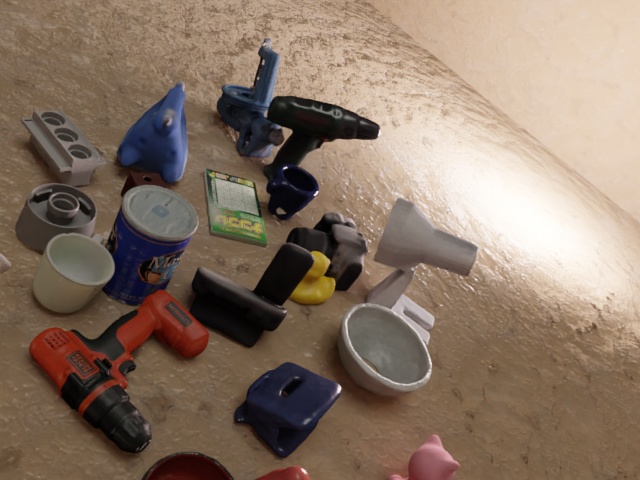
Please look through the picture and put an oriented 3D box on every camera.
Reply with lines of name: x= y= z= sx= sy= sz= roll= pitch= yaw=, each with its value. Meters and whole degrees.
camera: x=0.010 y=0.004 z=1.057 sx=0.137 sy=0.100 sz=0.143 roll=16 pitch=38 yaw=-26

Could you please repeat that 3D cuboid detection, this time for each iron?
iron: x=-0.281 y=-0.221 z=1.049 sx=0.119 sy=0.141 sz=0.258 roll=21 pitch=36 yaw=-20

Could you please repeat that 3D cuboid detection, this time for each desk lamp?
desk lamp: x=0.169 y=0.053 z=1.031 sx=0.203 sy=0.213 sz=0.118 roll=34 pitch=34 yaw=0

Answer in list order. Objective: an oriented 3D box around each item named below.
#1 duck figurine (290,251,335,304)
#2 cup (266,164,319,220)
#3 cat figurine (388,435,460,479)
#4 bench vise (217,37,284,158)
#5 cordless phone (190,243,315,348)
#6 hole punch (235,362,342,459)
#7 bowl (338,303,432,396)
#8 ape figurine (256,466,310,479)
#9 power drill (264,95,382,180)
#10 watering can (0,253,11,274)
duck figurine: x=-0.014 y=0.058 z=0.983 sx=0.105 sy=0.086 sz=0.077 roll=18 pitch=37 yaw=-23
cup: x=-0.069 y=-0.084 z=1.102 sx=0.118 sy=0.095 sz=0.091 roll=-13 pitch=56 yaw=-48
cat figurine: x=0.134 y=0.323 z=0.752 sx=0.067 sy=0.117 sz=0.128 roll=40 pitch=34 yaw=9
bench vise: x=-0.118 y=-0.297 z=1.212 sx=0.207 sy=0.219 sz=0.122 roll=43 pitch=35 yaw=13
cordless phone: x=-0.098 y=0.053 z=0.828 sx=0.148 sy=0.185 sz=0.094 roll=26 pitch=34 yaw=-12
hole punch: x=-0.041 y=0.214 z=0.761 sx=0.101 sy=0.091 sz=0.109 roll=42 pitch=34 yaw=11
bowl: x=0.091 y=0.188 z=0.922 sx=0.168 sy=0.074 sz=0.167 roll=23 pitch=35 yaw=-17
ape figurine: x=-0.042 y=0.295 z=0.660 sx=0.076 sy=0.092 sz=0.078 roll=35 pitch=34 yaw=1
power drill: x=-0.017 y=-0.197 z=1.185 sx=0.230 sy=0.208 sz=0.075 roll=20 pitch=36 yaw=-21
watering can: x=-0.380 y=0.067 z=0.559 sx=0.101 sy=0.194 sz=0.172 roll=19 pitch=36 yaw=-22
